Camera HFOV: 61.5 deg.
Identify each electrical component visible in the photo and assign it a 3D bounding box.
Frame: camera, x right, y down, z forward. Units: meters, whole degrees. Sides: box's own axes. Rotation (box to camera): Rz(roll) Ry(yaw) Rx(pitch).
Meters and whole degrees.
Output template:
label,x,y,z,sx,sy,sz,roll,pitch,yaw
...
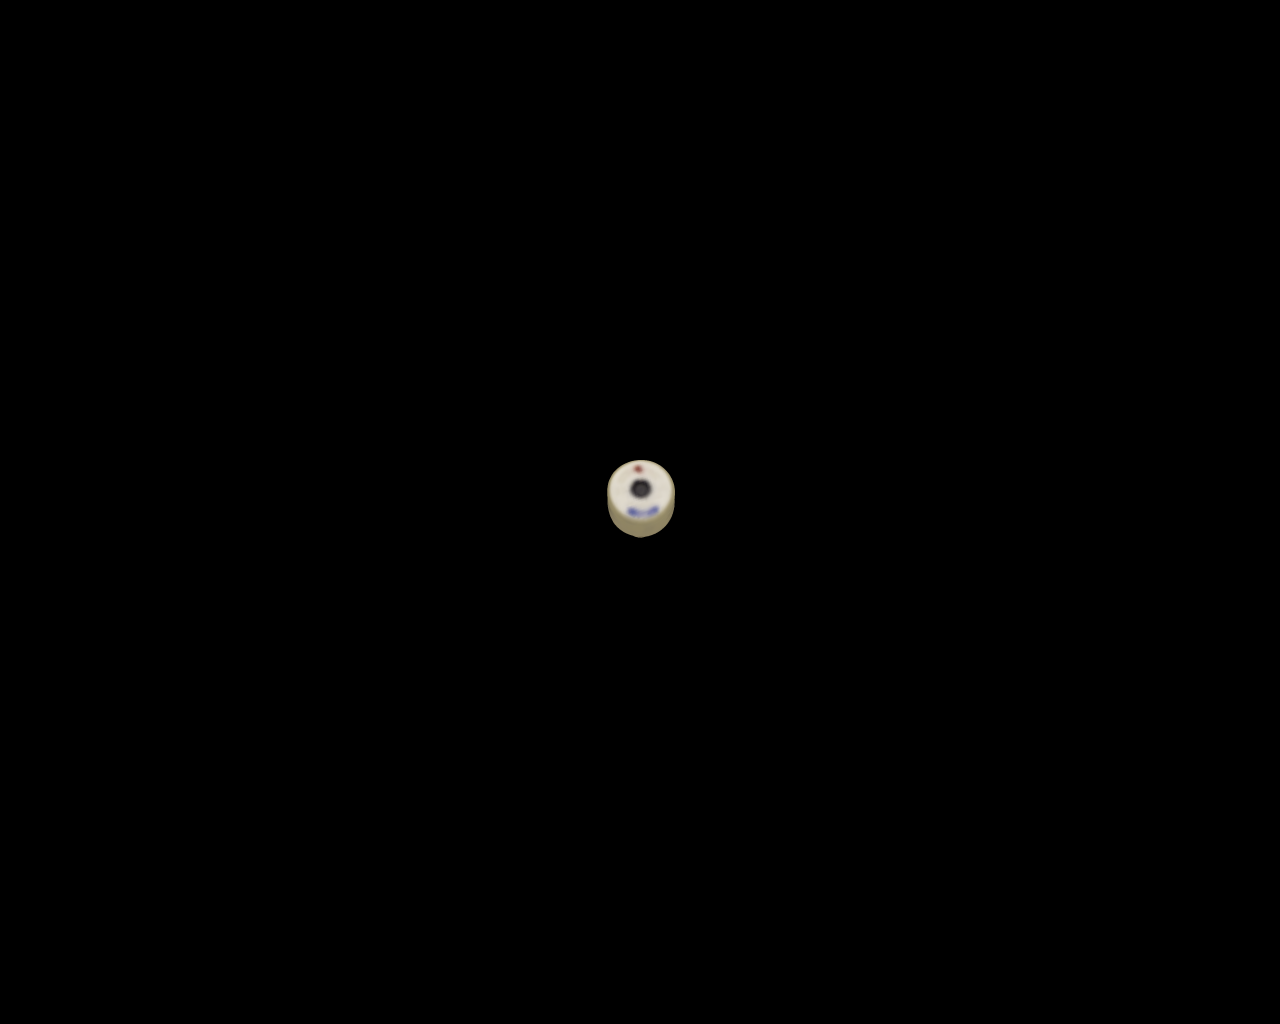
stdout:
label,x,y,z,sx,sy,sz,roll,pitch,yaw
electrical component,0.001,-0.003,0.650,0.040,0.040,0.078,0,-19,0
